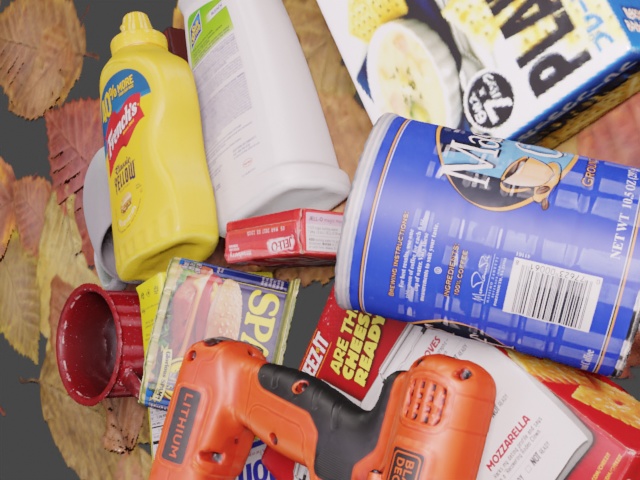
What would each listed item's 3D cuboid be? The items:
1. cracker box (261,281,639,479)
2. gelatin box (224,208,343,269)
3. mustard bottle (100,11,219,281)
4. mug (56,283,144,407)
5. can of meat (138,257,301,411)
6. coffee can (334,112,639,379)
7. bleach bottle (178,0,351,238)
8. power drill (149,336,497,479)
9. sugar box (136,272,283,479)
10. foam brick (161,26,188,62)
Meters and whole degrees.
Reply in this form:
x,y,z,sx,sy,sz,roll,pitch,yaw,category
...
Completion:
x,y,z,sx,sy,sz,roll,pitch,yaw,category
0.076,0.120,0.599,0.214,0.071,0.164,39,114,42,cracker box
-0.005,0.001,0.680,0.073,0.089,0.030,-8,82,46,gelatin box
-0.118,-0.073,0.749,0.096,0.058,0.191,-34,60,51,mustard bottle
-0.140,0.087,0.823,0.117,0.081,0.093,40,116,41,mug
-0.064,0.067,0.680,0.057,0.084,0.102,106,177,-75,can of meat
0.089,0.001,0.527,0.140,0.102,0.103,14,98,12,coffee can
-0.051,-0.130,0.762,0.103,0.067,0.251,-31,63,42,bleach bottle
-0.006,0.137,0.565,0.188,0.057,0.184,12,83,37,power drill
-0.070,0.111,0.736,0.048,0.093,0.176,-29,66,54,sugar box
-0.103,-0.114,0.821,0.051,0.052,0.078,-30,66,41,foam brick
